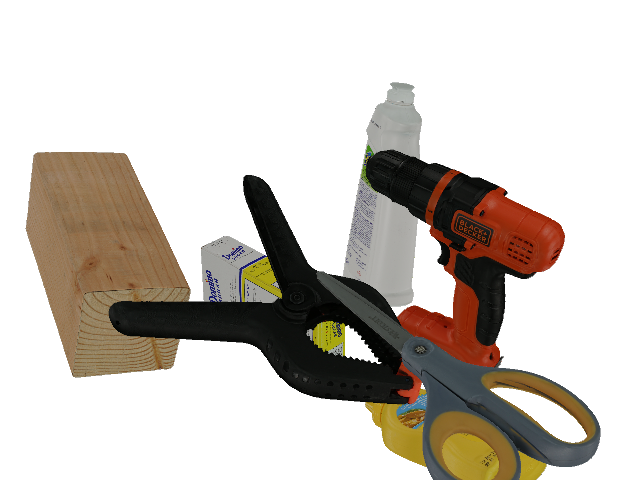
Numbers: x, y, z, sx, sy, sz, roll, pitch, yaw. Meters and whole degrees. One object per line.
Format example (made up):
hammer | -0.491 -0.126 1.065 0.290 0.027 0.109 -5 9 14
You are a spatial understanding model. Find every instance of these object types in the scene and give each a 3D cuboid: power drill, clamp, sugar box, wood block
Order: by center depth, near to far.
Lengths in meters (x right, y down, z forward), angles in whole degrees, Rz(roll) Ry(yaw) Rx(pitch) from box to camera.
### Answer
clamp | -0.028 0.053 0.730 0.210 0.036 0.164 36 58 22
power drill | 0.108 0.026 0.935 0.185 0.188 0.057 29 41 26
wood block | -0.192 0.014 0.938 0.090 0.091 0.206 -2 37 -27
sugar box | -0.051 0.069 1.116 0.048 0.093 0.176 -27 41 -37

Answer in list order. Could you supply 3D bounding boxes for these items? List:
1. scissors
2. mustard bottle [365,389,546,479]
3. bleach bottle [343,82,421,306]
scissors | 0.048 0.076 0.569 0.202 0.016 0.096 23 46 33
mustard bottle | 0.117 0.187 1.034 0.096 0.058 0.192 -17 25 -40
bleach bottle | 0.081 -0.056 1.243 0.068 0.251 0.103 -2 22 -22
